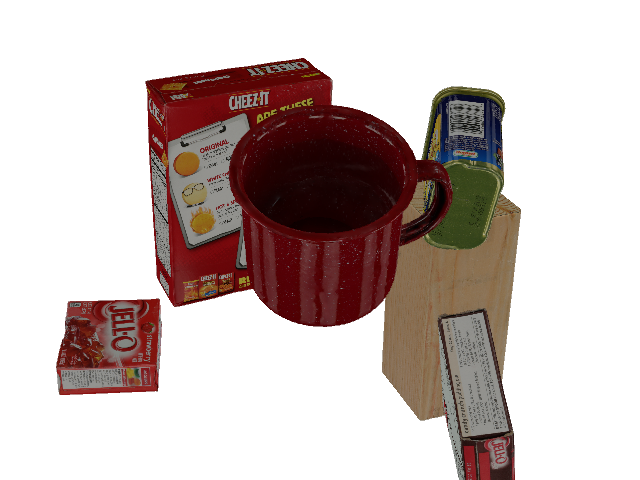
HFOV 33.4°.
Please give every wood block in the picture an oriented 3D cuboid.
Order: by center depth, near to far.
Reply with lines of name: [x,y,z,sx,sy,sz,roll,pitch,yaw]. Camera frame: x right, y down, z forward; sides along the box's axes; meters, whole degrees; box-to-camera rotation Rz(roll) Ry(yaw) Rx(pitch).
wood block: [0.119,0.053,0.999,0.090,0.206,0.091,-9,29,-19]

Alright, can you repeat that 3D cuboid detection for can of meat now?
can of meat: [0.111,-0.054,0.834,0.057,0.084,0.102,7,-41,1]

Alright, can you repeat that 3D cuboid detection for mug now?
mug: [0.012,-0.012,0.555,0.117,0.093,0.081,-14,-39,-12]

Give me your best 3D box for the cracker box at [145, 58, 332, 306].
cracker box: [-0.078,-0.056,1.024,0.164,0.214,0.072,-12,33,-23]

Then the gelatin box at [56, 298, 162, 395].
gelatin box: [-0.159,0.079,0.814,0.073,0.030,0.089,-1,31,-5]

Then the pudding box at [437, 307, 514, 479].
pudding box: [0.107,0.117,0.729,0.039,0.090,0.113,-8,42,1]
